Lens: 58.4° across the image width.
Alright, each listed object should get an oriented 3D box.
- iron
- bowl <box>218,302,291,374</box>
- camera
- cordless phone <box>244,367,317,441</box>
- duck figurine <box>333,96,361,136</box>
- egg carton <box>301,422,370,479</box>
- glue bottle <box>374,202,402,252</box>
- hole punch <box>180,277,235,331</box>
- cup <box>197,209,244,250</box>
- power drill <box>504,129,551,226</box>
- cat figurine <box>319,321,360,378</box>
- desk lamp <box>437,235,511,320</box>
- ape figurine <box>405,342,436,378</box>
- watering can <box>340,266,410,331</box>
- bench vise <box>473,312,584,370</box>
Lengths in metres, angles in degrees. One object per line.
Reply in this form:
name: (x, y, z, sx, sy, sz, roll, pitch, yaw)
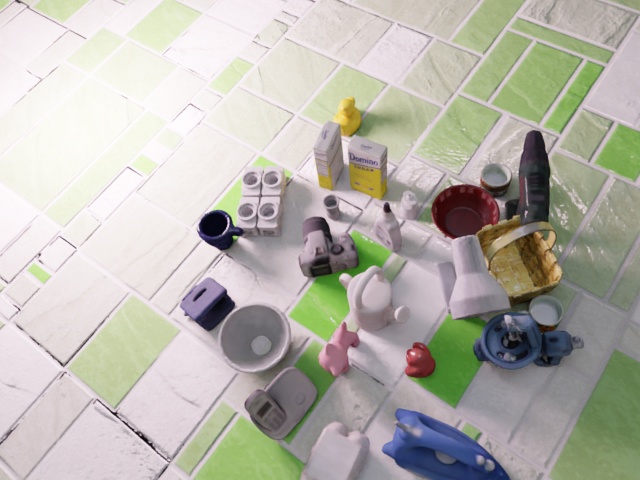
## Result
iron: (0.254, 0.412, 1.112, 0.257, 0.142, 0.119, 18, 66, 16)
bowl: (-0.141, 0.230, 1.300, 0.167, 0.075, 0.167, -3, 62, 6)
camera: (0.013, 0.005, 1.385, 0.143, 0.101, 0.136, -12, 61, 1)
cordless phone: (-0.085, 0.324, 1.179, 0.094, 0.185, 0.148, 32, 71, 22)
duck figurine: (0.072, -0.346, 1.573, 0.077, 0.086, 0.105, 18, 66, 17)
egg carton: (0.030, 0.451, 1.162, 0.107, 0.069, 0.150, 21, 67, 18)
glue bottle: (0.160, -0.039, 1.348, 0.037, 0.173, 0.078, -37, 63, -12)
hole punch: (-0.273, 0.145, 1.354, 0.101, 0.091, 0.109, 36, 72, 23)
cup: (-0.239, -0.014, 1.432, 0.117, 0.095, 0.092, 9, 64, 12)
power drill: (0.480, -0.106, 1.321, 0.075, 0.209, 0.229, 2, 62, 9)
cat figurine: (0.037, 0.239, 1.247, 0.067, 0.118, 0.128, 15, 65, 15)
desk lamp: (0.319, 0.095, 1.231, 0.118, 0.214, 0.203, -11, 61, 2)
ape figurine: (0.211, 0.257, 1.229, 0.076, 0.092, 0.078, 35, 72, 23)
watering can: (0.117, 0.123, 1.254, 0.172, 0.194, 0.101, 12, 64, 14)
bench vise: (0.425, 0.188, 1.164, 0.207, 0.220, 0.121, -17, 61, -1)
